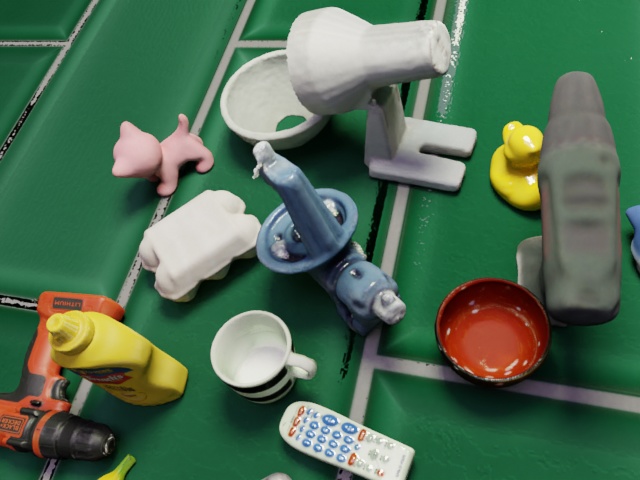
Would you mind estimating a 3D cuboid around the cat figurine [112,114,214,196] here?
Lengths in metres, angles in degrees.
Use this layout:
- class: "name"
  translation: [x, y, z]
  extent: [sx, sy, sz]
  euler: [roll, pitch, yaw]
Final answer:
- class: "cat figurine"
  translation: [-0.225, -0.123, 0.786]
  extent: [0.128, 0.118, 0.067]
  euler: [-37, 59, -10]

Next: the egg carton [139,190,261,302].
- class: "egg carton"
  translation: [-0.149, 0.006, 0.721]
  extent: [0.150, 0.069, 0.107]
  euler: [-36, 58, -9]

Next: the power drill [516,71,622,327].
- class: "power drill"
  translation: [0.238, -0.013, 0.556]
  extent: [0.075, 0.209, 0.229]
  euler: [0, 60, 14]

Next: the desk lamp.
- class: "desk lamp"
  translation: [0.080, -0.175, 0.687]
  extent: [0.202, 0.214, 0.118]
  euler: [13, 64, 20]

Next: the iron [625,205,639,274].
- class: "iron"
  translation: [0.403, 0.037, 0.527]
  extent: [0.118, 0.142, 0.258]
  euler: [-20, 57, 2]

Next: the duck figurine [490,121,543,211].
- class: "duck figurine"
  translation: [0.243, -0.093, 0.676]
  extent: [0.077, 0.086, 0.104]
  euler: [-19, 57, 2]

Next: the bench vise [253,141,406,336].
- class: "bench vise"
  translation: [0.012, -0.007, 0.601]
  extent: [0.206, 0.220, 0.121]
  euler: [23, 68, 25]

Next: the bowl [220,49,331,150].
- class: "bowl"
  translation: [-0.051, -0.184, 0.807]
  extent: [0.167, 0.075, 0.167]
  euler: [-6, 59, 10]

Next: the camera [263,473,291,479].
- class: "camera"
  translation: [-0.056, 0.302, 0.504]
  extent: [0.137, 0.101, 0.143]
  euler: [-31, 58, -6]
